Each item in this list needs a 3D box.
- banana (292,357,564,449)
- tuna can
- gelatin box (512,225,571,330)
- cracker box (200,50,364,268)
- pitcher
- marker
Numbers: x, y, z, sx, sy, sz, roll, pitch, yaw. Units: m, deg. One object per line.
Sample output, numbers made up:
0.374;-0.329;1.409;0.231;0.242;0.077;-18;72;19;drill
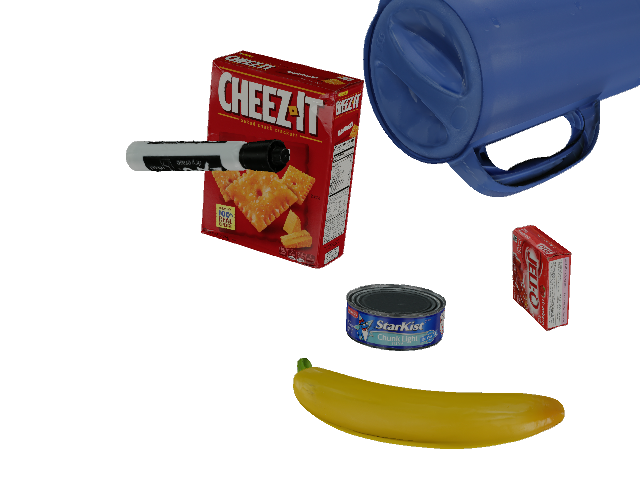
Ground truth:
0.058;0.108;0.711;0.198;0.037;0.069;8;34;25;banana
0.064;0.066;0.921;0.086;0.034;0.086;2;15;-1;tuna can
0.231;0.038;1.122;0.030;0.089;0.073;-14;29;-15;gelatin box
-0.048;-0.091;1.213;0.164;0.214;0.072;18;26;24;cracker box
0.168;-0.142;0.855;0.242;0.149;0.145;-18;35;-32;pitcher
-0.068;-0.050;0.632;0.121;0.020;0.020;4;2;38;marker
